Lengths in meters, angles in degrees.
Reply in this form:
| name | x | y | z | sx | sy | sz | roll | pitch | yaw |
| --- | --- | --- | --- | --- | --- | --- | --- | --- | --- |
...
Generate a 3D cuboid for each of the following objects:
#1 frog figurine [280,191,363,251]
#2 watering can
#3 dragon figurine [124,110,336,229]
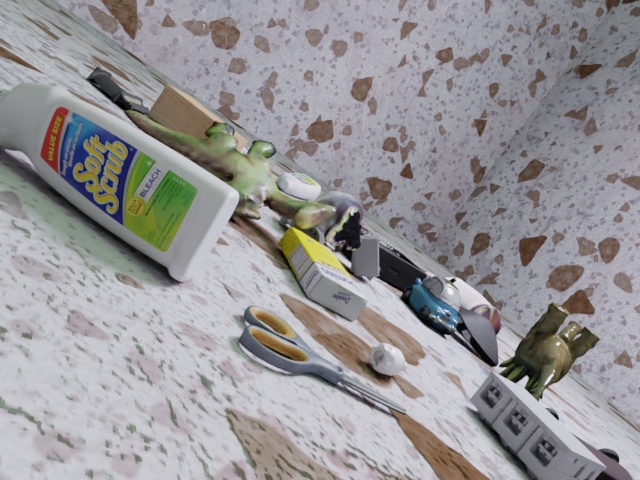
| name | x | y | z | sx | sy | sz | roll | pitch | yaw |
| --- | --- | --- | --- | --- | --- | --- | --- | --- | --- |
| frog figurine | 0.003 | -0.052 | 1.043 | 0.161 | 0.121 | 0.138 | 28 | 26 | 36 |
| watering can | 0.411 | 0.190 | 1.426 | 0.343 | 0.103 | 0.228 | 32 | 10 | -41 |
| dragon figurine | -0.169 | -0.116 | 0.879 | 0.409 | 0.120 | 0.246 | 20 | 18 | -10 |
